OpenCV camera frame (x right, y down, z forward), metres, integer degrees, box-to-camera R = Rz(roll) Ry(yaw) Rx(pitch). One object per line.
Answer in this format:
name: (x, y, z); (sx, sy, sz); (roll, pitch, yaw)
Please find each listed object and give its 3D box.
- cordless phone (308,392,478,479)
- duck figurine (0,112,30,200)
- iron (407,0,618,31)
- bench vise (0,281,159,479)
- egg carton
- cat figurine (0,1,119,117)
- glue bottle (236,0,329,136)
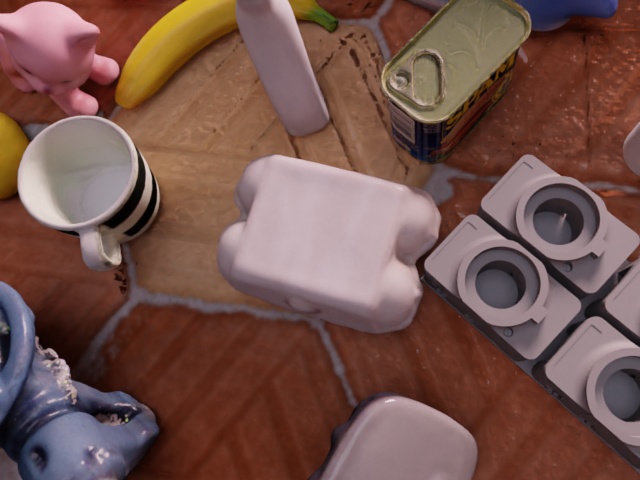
cordless phone: (0.025, 0.156, 0.301); (0.094, 0.185, 0.148); (24, 82, 15)
duck figurine: (-0.295, -0.081, 0.464); (0.104, 0.086, 0.077); (34, 84, 16)
iron: (0.101, -0.249, 0.408); (0.257, 0.141, 0.119); (18, 80, 13)
bench vise: (-0.199, 0.089, 0.337); (0.207, 0.220, 0.121); (17, 80, 13)
egg carton: (0.004, 0.001, 0.402); (0.150, 0.069, 0.107); (14, 79, 13)
cat figurine: (-0.222, -0.154, 0.453); (0.127, 0.118, 0.067); (26, 82, 15)
glue bottle: (-0.032, -0.137, 0.387); (0.037, 0.173, 0.078); (-20, 74, 5)
